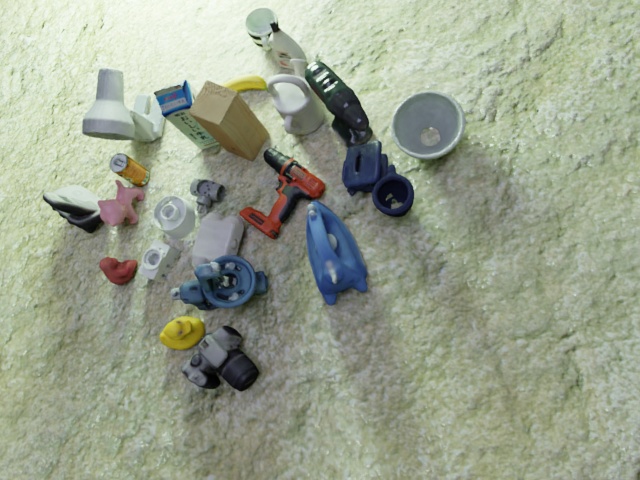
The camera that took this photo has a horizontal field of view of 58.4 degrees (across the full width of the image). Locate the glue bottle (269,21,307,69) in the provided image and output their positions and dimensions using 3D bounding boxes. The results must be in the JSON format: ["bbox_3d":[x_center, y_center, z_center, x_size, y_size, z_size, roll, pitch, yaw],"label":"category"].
[{"bbox_3d":[-0.090,-0.480,1.405,0.078,0.173,0.037,11,78,18],"label":"glue bottle"}]

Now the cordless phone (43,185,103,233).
[{"bbox_3d":[-0.636,-0.100,1.435,0.147,0.185,0.094,30,84,21],"label":"cordless phone"}]

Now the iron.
[{"bbox_3d":[0.012,0.004,1.257,0.118,0.142,0.258,-24,70,8],"label":"iron"}]

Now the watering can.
[{"bbox_3d":[-0.063,-0.341,1.347,0.100,0.194,0.173,-16,71,10],"label":"watering can"}]

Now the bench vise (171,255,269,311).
[{"bbox_3d":[-0.237,0.105,1.252,0.207,0.220,0.121,-30,69,5],"label":"bench vise"}]

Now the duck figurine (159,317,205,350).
[{"bbox_3d":[-0.328,0.211,1.317,0.104,0.086,0.077,-18,71,9],"label":"duck figurine"}]

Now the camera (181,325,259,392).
[{"bbox_3d":[-0.214,0.279,1.260,0.136,0.101,0.143,40,87,21],"label":"camera"}]

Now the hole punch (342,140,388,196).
[{"bbox_3d":[0.099,-0.165,1.309,0.101,0.091,0.109,1,75,15],"label":"hole punch"}]

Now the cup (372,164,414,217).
[{"bbox_3d":[0.166,-0.100,1.270,0.091,0.095,0.118,-7,73,13],"label":"cup"}]

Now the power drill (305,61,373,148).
[{"bbox_3d":[0.055,-0.292,1.294,0.075,0.209,0.229,-37,69,2],"label":"power drill"}]

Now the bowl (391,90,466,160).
[{"bbox_3d":[0.247,-0.249,1.302,0.167,0.075,0.167,-4,74,14],"label":"bowl"}]

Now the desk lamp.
[{"bbox_3d":[-0.495,-0.323,1.446,0.117,0.214,0.203,3,75,16],"label":"desk lamp"}]

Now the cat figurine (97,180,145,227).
[{"bbox_3d":[-0.506,-0.088,1.433,0.067,0.118,0.128,4,75,16],"label":"cat figurine"}]

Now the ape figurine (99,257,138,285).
[{"bbox_3d":[-0.502,0.067,1.401,0.077,0.092,0.076,26,83,20],"label":"ape figurine"}]

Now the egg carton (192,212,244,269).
[{"bbox_3d":[-0.241,0.008,1.361,0.107,0.069,0.150,9,77,17],"label":"egg carton"}]
